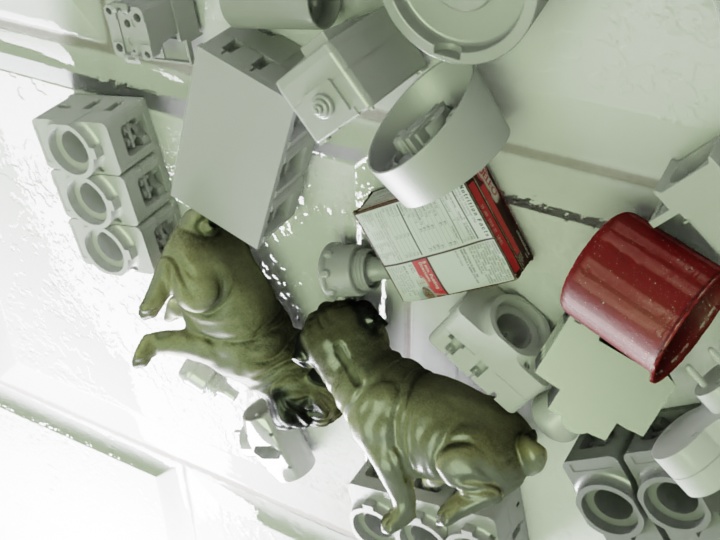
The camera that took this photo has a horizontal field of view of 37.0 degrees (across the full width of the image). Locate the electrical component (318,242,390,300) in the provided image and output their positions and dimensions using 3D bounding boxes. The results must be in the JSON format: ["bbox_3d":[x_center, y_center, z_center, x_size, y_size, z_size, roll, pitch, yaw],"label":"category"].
[{"bbox_3d":[0.000,0.000,0.874,0.062,0.048,0.048,-3,120,29],"label":"electrical component"}]

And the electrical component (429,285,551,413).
[{"bbox_3d":[0.109,0.056,0.833,0.089,0.050,0.055,41,137,2],"label":"electrical component"}]

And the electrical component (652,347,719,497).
[{"bbox_3d":[0.252,0.085,0.724,0.138,0.052,0.073,-42,93,19],"label":"electrical component"}]

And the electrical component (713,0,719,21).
[{"bbox_3d":[0.236,-0.139,0.587,0.061,0.061,0.096,-8,117,39],"label":"electrical component"}]

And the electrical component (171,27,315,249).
[{"bbox_3d":[-0.085,-0.105,0.841,0.089,0.061,0.150,32,135,12],"label":"electrical component"}]

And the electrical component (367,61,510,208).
[{"bbox_3d":[0.051,-0.091,0.733,0.099,0.099,0.064,-22,113,43],"label":"electrical component"}]

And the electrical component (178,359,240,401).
[{"bbox_3d":[-0.148,0.109,1.068,0.061,0.035,0.035,33,135,7],"label":"electrical component"}]

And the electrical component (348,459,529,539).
[{"bbox_3d":[0.070,0.229,0.983,0.150,0.061,0.089,7,125,32],"label":"electrical component"}]

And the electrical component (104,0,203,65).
[{"bbox_3d":[-0.160,-0.193,0.828,0.042,0.064,0.081,12,128,30],"label":"electrical component"}]

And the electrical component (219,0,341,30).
[{"bbox_3d":[-0.060,-0.209,0.758,0.077,0.044,0.079,8,126,31],"label":"electrical component"}]

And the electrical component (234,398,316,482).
[{"bbox_3d":[-0.093,0.167,1.066,0.079,0.043,0.077,-8,117,40],"label":"electrical component"}]

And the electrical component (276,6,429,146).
[{"bbox_3d":[-0.010,-0.135,0.741,0.062,0.096,0.061,-28,101,44],"label":"electrical component"}]

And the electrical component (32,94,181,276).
[{"bbox_3d":[-0.224,-0.075,0.963,0.089,0.061,0.150,8,126,31],"label":"electrical component"}]

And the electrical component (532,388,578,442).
[{"bbox_3d":[0.166,0.102,0.831,0.045,0.045,0.055,40,136,3],"label":"electrical component"}]

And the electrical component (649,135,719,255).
[{"bbox_3d":[0.228,-0.048,0.677,0.063,0.042,0.081,47,137,-6],"label":"electrical component"}]

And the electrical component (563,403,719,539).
[{"bbox_3d":[0.250,0.202,0.836,0.105,0.060,0.186,-19,110,42],"label":"electrical component"}]

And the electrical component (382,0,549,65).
[{"bbox_3d":[0.071,-0.189,0.667,0.108,0.060,0.108,19,131,23],"label":"electrical component"}]
